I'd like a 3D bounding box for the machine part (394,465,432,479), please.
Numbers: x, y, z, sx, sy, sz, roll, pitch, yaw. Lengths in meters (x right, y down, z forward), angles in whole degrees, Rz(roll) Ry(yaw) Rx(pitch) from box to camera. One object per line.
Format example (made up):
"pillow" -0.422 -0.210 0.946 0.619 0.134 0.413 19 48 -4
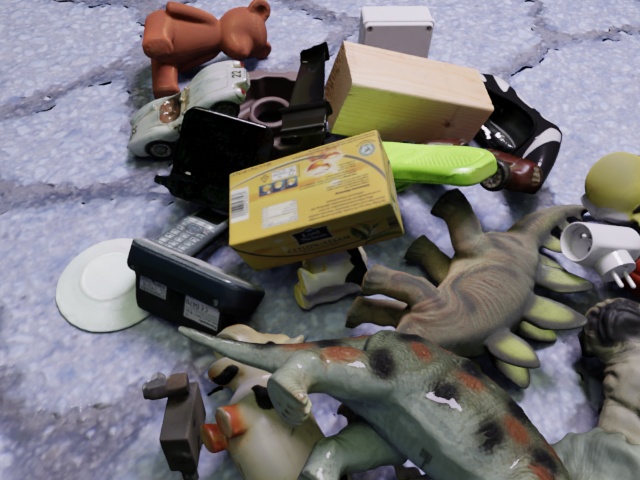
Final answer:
"machine part" 0.104 0.282 0.428 0.079 0.079 0.243 -12 55 -11

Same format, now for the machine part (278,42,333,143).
"machine part" -0.015 -0.195 0.713 0.084 0.039 0.139 -3 68 35

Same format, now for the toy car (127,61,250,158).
"toy car" -0.180 -0.176 0.730 0.202 0.056 0.073 -24 54 23

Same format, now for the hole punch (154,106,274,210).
"hole punch" -0.120 -0.097 0.664 0.142 0.115 0.092 15 11 -12

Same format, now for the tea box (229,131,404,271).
"tea box" -0.006 -0.038 0.564 0.170 0.068 0.098 -12 58 14

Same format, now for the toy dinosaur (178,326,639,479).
"toy dinosaur" 0.090 0.147 0.415 0.405 0.131 0.192 40 39 21

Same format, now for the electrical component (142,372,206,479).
"electrical component" -0.133 0.168 0.496 0.045 0.102 0.078 -2 43 1

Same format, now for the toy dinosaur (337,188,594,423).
"toy dinosaur" 0.188 0.046 0.599 0.199 0.105 0.471 40 56 16

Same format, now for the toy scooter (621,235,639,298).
"toy scooter" 0.444 0.042 0.626 0.184 0.075 0.135 -17 57 -20

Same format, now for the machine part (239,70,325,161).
"machine part" -0.071 -0.173 0.779 0.179 0.056 0.179 0 54 -1

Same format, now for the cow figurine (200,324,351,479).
"cow figurine" -0.041 0.163 0.500 0.127 0.085 0.195 -14 61 -44

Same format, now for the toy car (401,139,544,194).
"toy car" 0.184 -0.099 0.681 0.089 0.053 0.202 -5 21 -37

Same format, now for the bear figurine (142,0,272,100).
"bear figurine" -0.168 -0.300 0.836 0.196 0.120 0.132 -3 57 -11

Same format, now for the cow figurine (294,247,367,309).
"cow figurine" -0.001 -0.004 0.645 0.098 0.068 0.167 -10 57 -15

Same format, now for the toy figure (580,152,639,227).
"toy figure" 0.399 -0.061 0.667 0.180 0.082 0.089 -2 94 -27

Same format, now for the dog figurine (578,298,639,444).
"dog figurine" 0.296 0.165 0.521 0.172 0.121 0.191 -44 26 13

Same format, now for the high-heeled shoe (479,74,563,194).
"high-heeled shoe" 0.248 -0.162 0.751 0.145 0.086 0.249 29 36 -5

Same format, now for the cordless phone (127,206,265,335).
"cordless phone" -0.116 0.017 0.628 0.147 0.088 0.184 21 36 13
